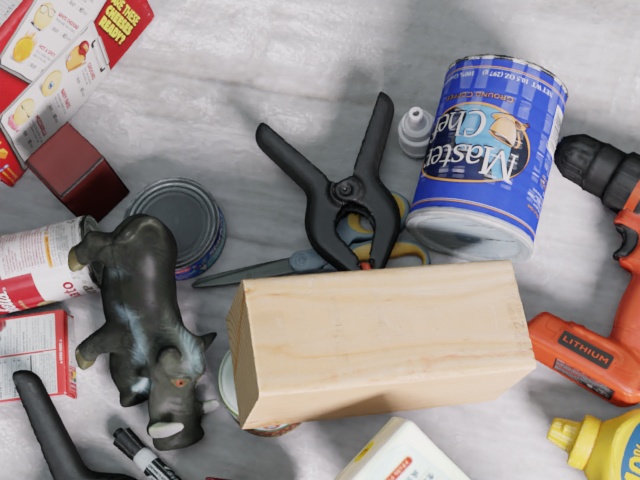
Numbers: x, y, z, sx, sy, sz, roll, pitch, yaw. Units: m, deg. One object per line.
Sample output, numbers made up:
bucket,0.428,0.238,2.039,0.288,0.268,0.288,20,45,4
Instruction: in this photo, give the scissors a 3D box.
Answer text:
scissors,-0.006,0.001,0.907,0.202,0.016,0.096,3,70,10

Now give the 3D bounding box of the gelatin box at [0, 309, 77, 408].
gelatin box,-0.253,0.102,0.903,0.089,0.030,0.073,-8,72,6

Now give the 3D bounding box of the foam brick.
foam brick,-0.209,-0.054,0.926,0.053,0.078,0.051,42,80,18

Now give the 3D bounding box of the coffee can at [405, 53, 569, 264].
coffee can,0.135,-0.063,0.861,0.103,0.103,0.140,12,73,13

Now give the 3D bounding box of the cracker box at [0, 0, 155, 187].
cracker box,-0.253,-0.171,0.927,0.072,0.164,0.213,33,79,16

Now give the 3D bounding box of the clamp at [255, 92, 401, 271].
clamp,0.011,-0.039,0.889,0.120,0.039,0.171,-9,69,7

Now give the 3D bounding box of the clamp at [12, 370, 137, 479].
clamp,-0.193,0.207,0.845,0.210,0.036,0.164,19,87,11

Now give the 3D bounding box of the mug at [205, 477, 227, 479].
mug,-0.053,0.221,0.789,0.093,0.117,0.081,-4,72,41

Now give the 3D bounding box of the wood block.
wood block,0.042,0.077,0.798,0.205,0.091,0.090,-4,67,-15

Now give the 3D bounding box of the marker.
marker,-0.123,0.194,0.856,0.121,0.020,0.020,39,81,19

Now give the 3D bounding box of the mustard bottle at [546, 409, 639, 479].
mustard bottle,0.259,0.176,0.780,0.192,0.058,0.096,22,62,16

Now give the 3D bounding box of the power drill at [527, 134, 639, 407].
power drill,0.233,0.021,0.841,0.185,0.057,0.187,31,79,20

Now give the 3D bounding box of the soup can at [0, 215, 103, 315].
soup can,-0.237,0.021,0.909,0.102,0.068,0.068,-13,69,4

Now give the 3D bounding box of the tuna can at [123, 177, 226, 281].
tuna can,-0.125,-0.009,0.919,0.086,0.033,0.086,-3,70,8
